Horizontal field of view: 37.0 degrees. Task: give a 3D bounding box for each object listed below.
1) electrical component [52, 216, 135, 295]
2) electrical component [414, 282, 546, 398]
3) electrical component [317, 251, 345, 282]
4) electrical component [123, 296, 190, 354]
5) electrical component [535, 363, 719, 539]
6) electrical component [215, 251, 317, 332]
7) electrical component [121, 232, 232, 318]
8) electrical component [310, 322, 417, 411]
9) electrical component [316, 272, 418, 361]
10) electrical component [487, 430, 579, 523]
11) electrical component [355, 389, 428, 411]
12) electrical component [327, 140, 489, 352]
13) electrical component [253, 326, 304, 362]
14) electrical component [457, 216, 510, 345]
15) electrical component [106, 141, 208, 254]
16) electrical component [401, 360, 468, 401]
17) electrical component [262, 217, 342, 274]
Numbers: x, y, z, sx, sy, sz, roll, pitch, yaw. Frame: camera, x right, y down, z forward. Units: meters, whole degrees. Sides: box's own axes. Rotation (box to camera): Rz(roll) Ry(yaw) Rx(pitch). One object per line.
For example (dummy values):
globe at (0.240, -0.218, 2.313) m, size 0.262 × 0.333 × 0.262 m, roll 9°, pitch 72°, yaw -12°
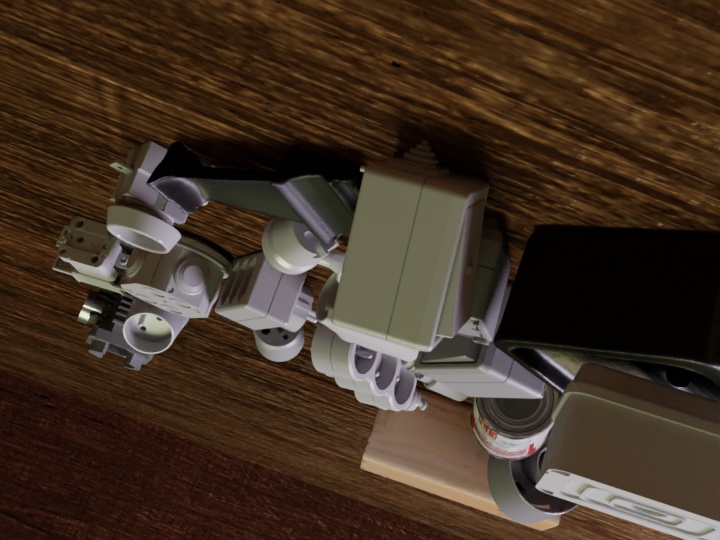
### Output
electrical component at (-0.223, -0.013, 0.916) m, size 0.081 × 0.042 × 0.063 m, roll 15°, pitch 163°, yaw 12°
electrical component at (0.079, 0.047, 0.721) m, size 0.061 × 0.061 × 0.096 m, roll 27°, pitch 163°, yaw -24°
electrical component at (0.000, 0.000, 0.709) m, size 0.061 × 0.035 × 0.035 m, roll 20°, pitch 164°, yaw 5°
electrical component at (-0.161, 0.024, 0.926) m, size 0.079 × 0.077 × 0.044 m, roll -31°, pitch 117°, yaw 20°
electrical component at (0.153, 0.096, 0.547) m, size 0.113 × 0.057 × 0.078 m, roll 17°, pitch 162°, yaw 8°
electrical component at (-0.062, 0.024, 0.839) m, size 0.077 × 0.047 × 0.066 m, roll 26°, pitch 163°, yaw -23°
electrical component at (-0.148, 0.002, 0.861) m, size 0.080 × 0.051 × 0.080 m, roll 18°, pitch 164°, yaw 5°
electrical component at (-0.009, 0.079, 0.949) m, size 0.074 × 0.052 × 0.138 m, roll 10°, pitch 161°, yaw 29°
electrical component at (0.004, 0.034, 0.801) m, size 0.077 × 0.044 × 0.079 m, roll 26°, pitch 163°, yaw -21°
electrical component at (0.171, 0.190, 1.029) m, size 0.099 × 0.099 × 0.064 m, roll 23°, pitch 158°, yaw -13°
electrical component at (0.031, 0.118, 1.056) m, size 0.078 × 0.040 × 0.040 m, roll 25°, pitch 163°, yaw -21°
electrical component at (0.030, -0.015, 0.530) m, size 0.061 × 0.096 × 0.062 m, roll 16°, pitch -167°, yaw 13°
electrical component at (-0.072, 0.054, 0.957) m, size 0.045 × 0.045 × 0.055 m, roll 19°, pitch 164°, yaw 4°
electrical component at (0.051, 0.003, 0.624) m, size 0.062 × 0.061 × 0.096 m, roll 13°, pitch 171°, yaw 14°
electrical component at (-0.130, -0.044, 0.677) m, size 0.066 × 0.055 × 0.048 m, roll 28°, pitch 162°, yaw -27°
electrical component at (0.063, 0.078, 0.885) m, size 0.078 × 0.040 × 0.040 m, roll 25°, pitch 163°, yaw -17°
electrical component at (-0.035, -0.021, 0.674) m, size 0.040 × 0.040 × 0.046 m, roll 25°, pitch 158°, yaw -19°
